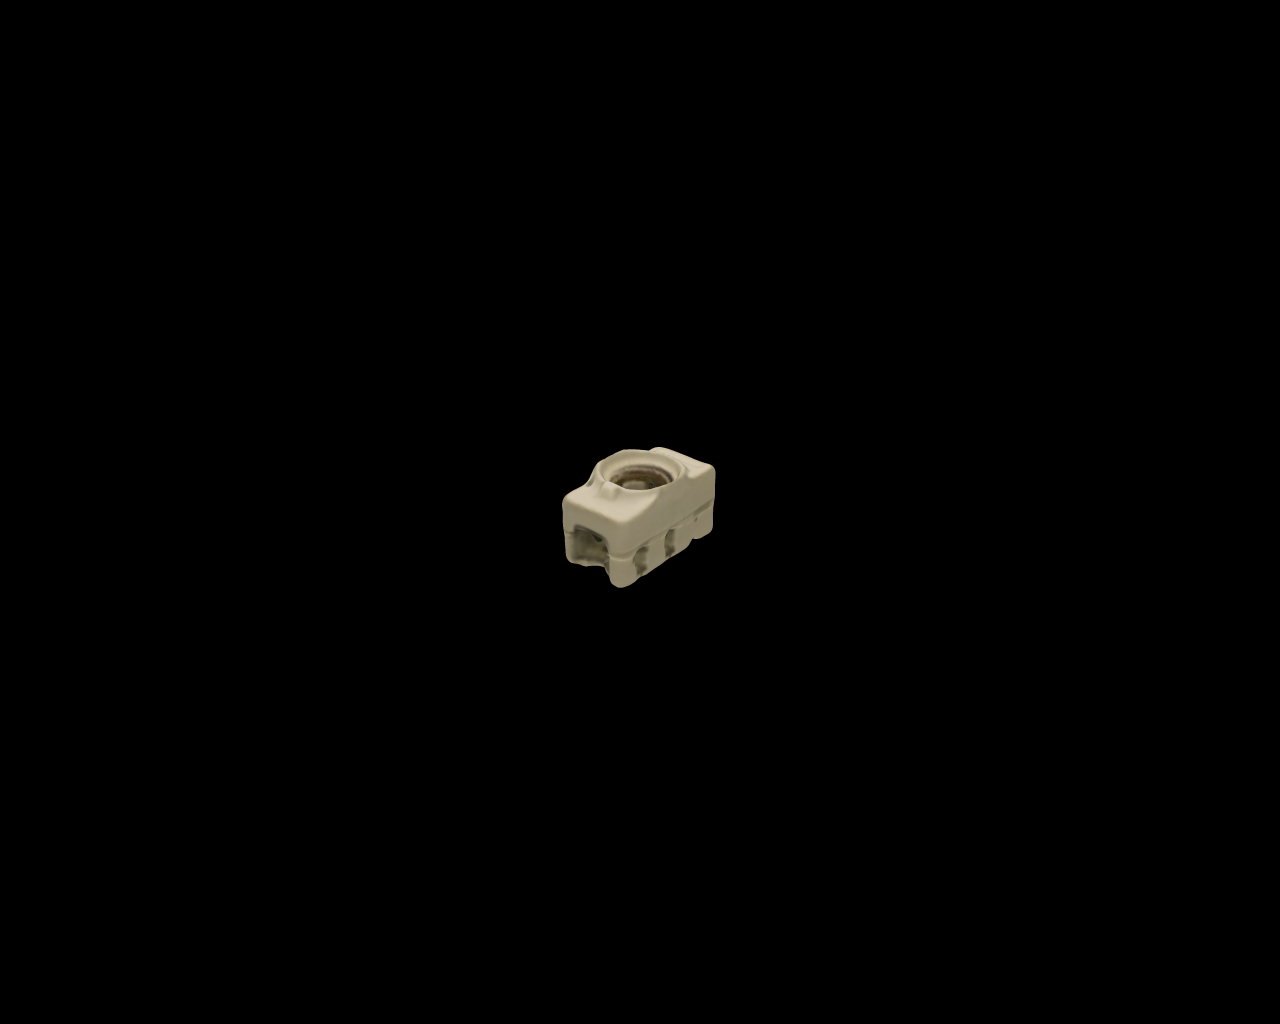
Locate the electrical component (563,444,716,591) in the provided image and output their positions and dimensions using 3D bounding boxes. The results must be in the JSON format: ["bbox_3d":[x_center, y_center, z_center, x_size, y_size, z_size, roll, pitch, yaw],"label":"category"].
[{"bbox_3d":[0.001,-0.003,0.650,0.050,0.055,0.090,24,39,34],"label":"electrical component"}]
